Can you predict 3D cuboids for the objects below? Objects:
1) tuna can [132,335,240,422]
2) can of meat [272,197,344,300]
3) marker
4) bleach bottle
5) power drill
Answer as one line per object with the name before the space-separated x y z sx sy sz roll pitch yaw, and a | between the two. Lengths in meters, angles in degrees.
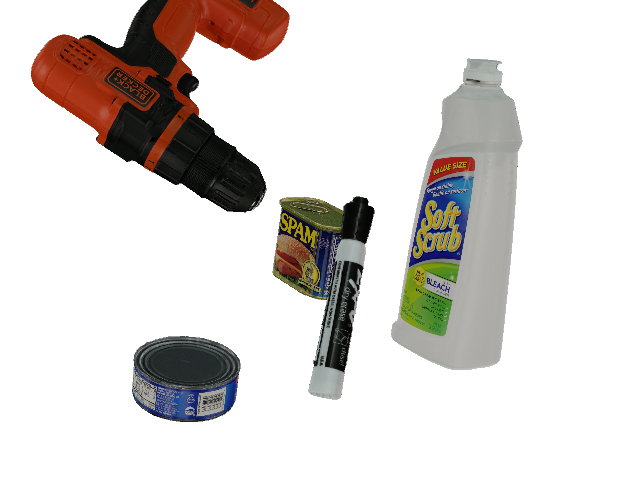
tuna can | -0.108 0.111 0.860 0.086 0.034 0.086 7 21 -3
can of meat | -0.006 0.009 1.132 0.057 0.084 0.102 -4 21 -35
marker | 0.013 0.032 0.626 0.020 0.121 0.020 10 -16 3
bleach bottle | 0.118 -0.025 0.891 0.067 0.251 0.103 -4 16 -31
power drill | -0.093 -0.123 0.792 0.184 0.187 0.057 35 -43 -6
